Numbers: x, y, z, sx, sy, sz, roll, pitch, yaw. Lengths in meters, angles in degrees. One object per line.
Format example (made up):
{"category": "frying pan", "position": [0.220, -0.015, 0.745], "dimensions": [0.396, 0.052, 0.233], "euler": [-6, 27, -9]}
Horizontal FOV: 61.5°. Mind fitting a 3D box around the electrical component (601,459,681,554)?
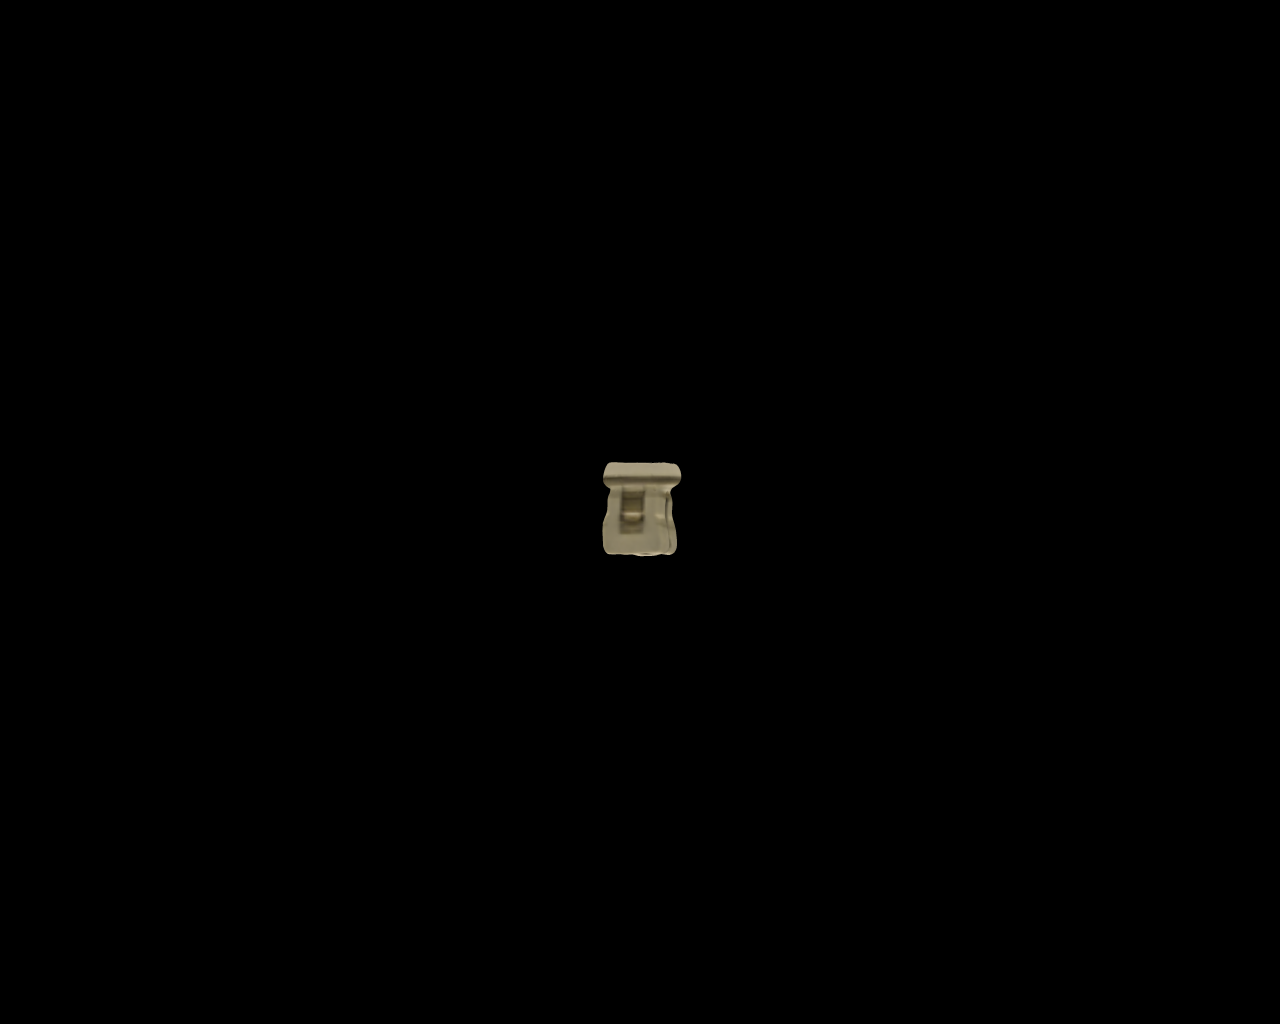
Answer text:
{"category": "electrical component", "position": [0.001, -0.003, 0.650], "dimensions": [0.048, 0.055, 0.066], "euler": [0, -2, 11]}
